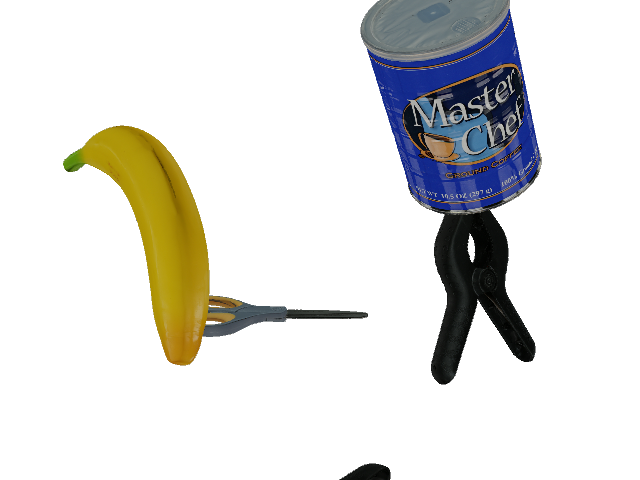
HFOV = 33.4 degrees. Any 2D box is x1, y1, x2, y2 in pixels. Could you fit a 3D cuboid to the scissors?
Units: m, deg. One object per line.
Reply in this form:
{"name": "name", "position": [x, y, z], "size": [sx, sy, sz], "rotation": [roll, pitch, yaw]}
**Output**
{"name": "scissors", "position": [-0.056, 0.083, 1.110], "size": [0.202, 0.016, 0.096], "rotation": [6, 19, 9]}

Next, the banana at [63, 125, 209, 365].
{"name": "banana", "position": [-0.104, -0.014, 0.653], "size": [0.037, 0.070, 0.198], "rotation": [5, 36, -38]}

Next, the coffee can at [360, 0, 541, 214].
{"name": "coffee can", "position": [0.096, -0.104, 0.763], "size": [0.103, 0.140, 0.103], "rotation": [-13, 38, 11]}

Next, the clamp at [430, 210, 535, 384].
{"name": "clamp", "position": [0.132, 0.045, 0.955], "size": [0.120, 0.171, 0.039], "rotation": [-20, 6, -41]}

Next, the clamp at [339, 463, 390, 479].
{"name": "clamp", "position": [-0.040, 0.198, 0.644], "size": [0.210, 0.036, 0.164], "rotation": [-4, 28, 2]}
